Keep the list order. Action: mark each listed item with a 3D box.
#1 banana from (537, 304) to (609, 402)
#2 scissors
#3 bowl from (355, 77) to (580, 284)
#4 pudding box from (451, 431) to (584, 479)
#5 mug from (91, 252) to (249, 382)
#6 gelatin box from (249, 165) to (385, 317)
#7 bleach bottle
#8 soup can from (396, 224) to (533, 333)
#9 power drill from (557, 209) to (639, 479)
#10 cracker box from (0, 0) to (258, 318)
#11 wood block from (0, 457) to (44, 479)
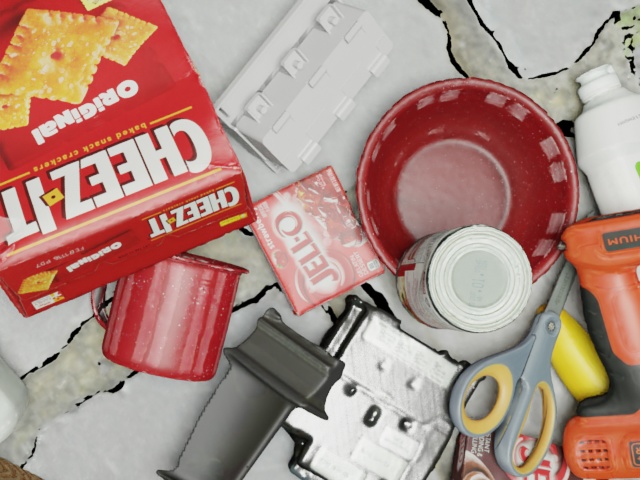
[{"bbox_3d":[0.237,0.120,0.792,0.197,0.037,0.069,29,59,-5],"label":"banana"},{"bbox_3d":[0.144,0.063,0.751,0.096,0.016,0.202,17,78,-27],"label":"scissors"},{"bbox_3d":[0.103,-0.034,0.778,0.162,0.055,0.162,0,86,-5],"label":"bowl"},{"bbox_3d":[0.136,0.193,0.754,0.090,0.039,0.113,16,58,-4],"label":"pudding box"},{"bbox_3d":[-0.113,0.047,0.744,0.117,0.093,0.081,14,90,26],"label":"mug"},{"bbox_3d":[-0.005,0.001,0.778,0.073,0.030,0.089,-27,89,-6],"label":"gelatin box"},{"bbox_3d":[0.259,-0.013,0.784,0.102,0.068,0.251,-19,82,-33],"label":"bleach bottle"},{"bbox_3d":[0.091,0.026,0.693,0.068,0.102,0.068,0,87,-6],"label":"soup can"},{"bbox_3d":[0.243,0.069,0.710,0.185,0.057,0.187,-9,92,25],"label":"power drill"},{"bbox_3d":[-0.158,-0.079,0.708,0.164,0.072,0.214,-23,61,-7],"label":"cracker box"},{"bbox_3d":[-0.238,0.260,0.712,0.091,0.090,0.206,29,84,-4],"label":"wood block"}]
